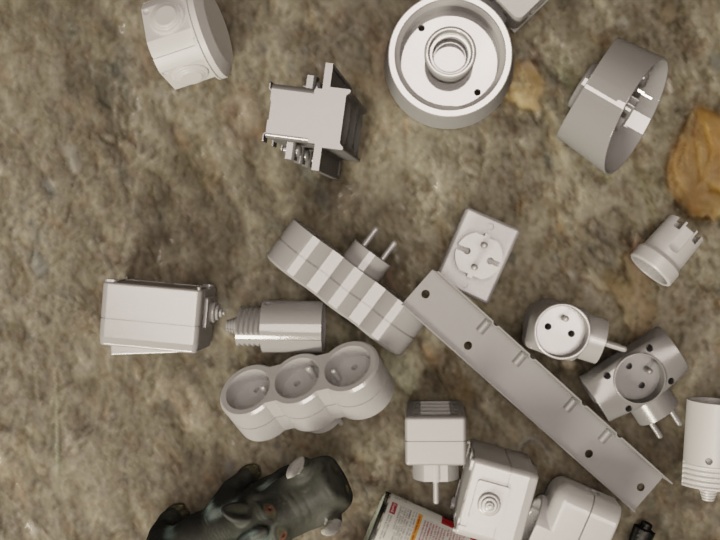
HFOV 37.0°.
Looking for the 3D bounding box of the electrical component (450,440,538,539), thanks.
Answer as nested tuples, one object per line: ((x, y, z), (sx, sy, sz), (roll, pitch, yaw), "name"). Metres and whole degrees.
((0.110, 0.180, 0.856), (0.061, 0.096, 0.061), (15, 93, 3), "electrical component")

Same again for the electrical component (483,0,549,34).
((0.156, -0.297, 0.859), (0.186, 0.060, 0.105), (-44, 89, 4), "electrical component")

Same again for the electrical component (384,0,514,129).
((0.072, -0.170, 0.867), (0.108, 0.060, 0.108), (0, 92, 4), "electrical component")

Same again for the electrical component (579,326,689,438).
((0.232, 0.099, 0.873), (0.077, 0.044, 0.079), (-34, 94, 3), "electrical component")

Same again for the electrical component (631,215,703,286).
((0.250, -0.016, 0.872), (0.040, 0.040, 0.046), (41, 87, 2), "electrical component")

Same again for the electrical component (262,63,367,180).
((-0.034, -0.115, 0.845), (0.063, 0.121, 0.078), (8, 92, 6), "electrical component")

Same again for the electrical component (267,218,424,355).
((0.000, 0.000, 0.881), (0.138, 0.052, 0.073), (37, 93, 1), "electrical component")

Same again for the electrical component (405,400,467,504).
((0.061, 0.148, 0.865), (0.047, 0.083, 0.075), (-1, 92, 4), "electrical component")

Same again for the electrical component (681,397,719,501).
((0.285, 0.146, 0.871), (0.043, 0.043, 0.081), (3, 92, 4), "electrical component")

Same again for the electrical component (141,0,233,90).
((-0.138, -0.189, 0.872), (0.051, 0.080, 0.080), (-16, 90, 9), "electrical component")

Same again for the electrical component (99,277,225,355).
((-0.160, 0.041, 0.887), (0.096, 0.062, 0.061), (5, 92, 3), "electrical component")

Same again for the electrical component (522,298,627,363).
((0.173, 0.051, 0.859), (0.079, 0.077, 0.043), (17, 92, 1), "electrical component")

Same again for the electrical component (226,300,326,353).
((-0.070, 0.047, 0.891), (0.081, 0.043, 0.043), (1, 92, 4), "electrical component")

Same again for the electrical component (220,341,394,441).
((-0.037, 0.109, 0.884), (0.138, 0.052, 0.073), (-14, 136, 15), "electrical component")

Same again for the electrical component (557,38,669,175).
((0.200, -0.130, 0.845), (0.064, 0.099, 0.099), (33, 93, 8), "electrical component")

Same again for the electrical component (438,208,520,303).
((0.094, -0.012, 0.862), (0.047, 0.077, 0.065), (24, 93, 2), "electrical component")

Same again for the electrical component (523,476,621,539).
((0.164, 0.220, 0.876), (0.059, 0.054, 0.095), (23, 93, 3), "electrical component")
